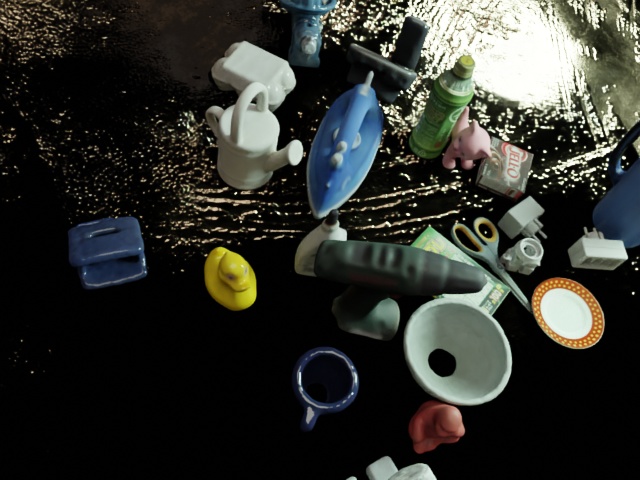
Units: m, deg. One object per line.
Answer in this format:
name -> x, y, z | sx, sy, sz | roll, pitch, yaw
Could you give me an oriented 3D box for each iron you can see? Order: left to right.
iron -> 0.045, -0.172, 1.006 | 0.118, 0.141, 0.258 | 20, 58, 1

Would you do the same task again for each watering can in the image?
watering can -> -0.110, -0.176, 0.945 | 0.173, 0.194, 0.101 | 12, 58, -4

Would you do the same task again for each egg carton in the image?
egg carton -> -0.125, -0.313, 1.096 | 0.150, 0.069, 0.107 | 26, 58, 4

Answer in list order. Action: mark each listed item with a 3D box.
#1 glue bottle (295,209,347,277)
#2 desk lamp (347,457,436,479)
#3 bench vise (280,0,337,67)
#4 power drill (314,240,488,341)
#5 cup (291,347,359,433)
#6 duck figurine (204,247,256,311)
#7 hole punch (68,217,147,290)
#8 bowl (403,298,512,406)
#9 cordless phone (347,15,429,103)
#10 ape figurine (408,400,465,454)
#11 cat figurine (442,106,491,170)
glue bottle -> 0.008, 0.003, 0.877 | 0.078, 0.173, 0.037 | 7, 59, -7
desk lamp -> 0.114, 0.354, 0.670 | 0.118, 0.213, 0.203 | -24, 67, -23
bench vise -> -0.011, -0.464, 1.120 | 0.122, 0.220, 0.207 | -14, 64, -19
power drill -> 0.098, 0.071, 0.835 | 0.229, 0.208, 0.075 | 13, 58, -3
cup -> -0.004, 0.218, 0.795 | 0.091, 0.095, 0.118 | 23, 58, 3
duck figurine -> -0.136, 0.048, 0.873 | 0.078, 0.086, 0.104 | -24, 67, -23
hole punch -> -0.320, 0.008, 0.855 | 0.109, 0.091, 0.101 | -13, 63, -18
bowl -> 0.199, 0.177, 0.872 | 0.167, 0.075, 0.167 | 5, 59, -8
cordless phone -> 0.133, -0.376, 1.118 | 0.147, 0.185, 0.094 | 24, 58, 4
ape figurine -> 0.170, 0.259, 0.808 | 0.078, 0.092, 0.076 | 18, 58, 0
cat figurine -> 0.278, -0.193, 1.080 | 0.067, 0.118, 0.128 | 3, 59, -10
